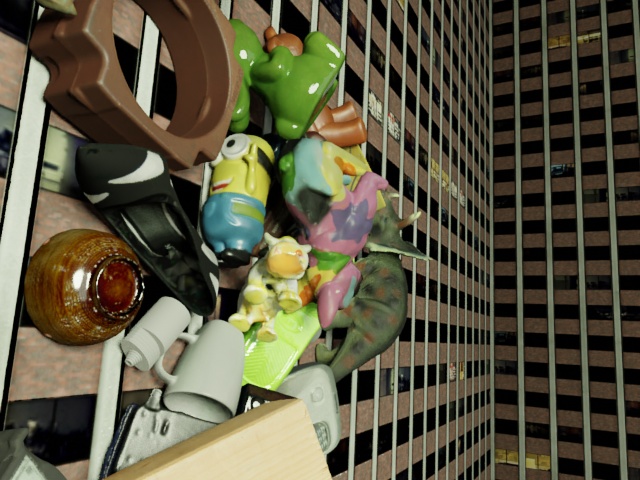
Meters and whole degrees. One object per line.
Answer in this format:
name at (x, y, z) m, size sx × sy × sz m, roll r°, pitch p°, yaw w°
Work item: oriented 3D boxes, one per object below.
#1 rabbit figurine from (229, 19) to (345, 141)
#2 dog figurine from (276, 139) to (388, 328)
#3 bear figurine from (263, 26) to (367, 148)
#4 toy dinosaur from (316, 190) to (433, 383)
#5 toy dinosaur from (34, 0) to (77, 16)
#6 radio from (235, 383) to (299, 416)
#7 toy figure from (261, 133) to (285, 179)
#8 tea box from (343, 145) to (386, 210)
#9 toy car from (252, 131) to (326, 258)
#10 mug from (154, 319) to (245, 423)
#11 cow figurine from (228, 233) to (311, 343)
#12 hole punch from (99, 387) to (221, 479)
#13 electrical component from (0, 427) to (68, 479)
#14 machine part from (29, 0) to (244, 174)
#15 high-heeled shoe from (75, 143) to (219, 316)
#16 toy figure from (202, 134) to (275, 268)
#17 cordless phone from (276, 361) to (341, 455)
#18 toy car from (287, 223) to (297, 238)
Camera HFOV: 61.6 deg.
rabbit figurine at (-0.076, -0.214, 0.720) m, size 0.159 × 0.170 × 0.121 m, roll -58°, pitch 180°, yaw -5°
dog figurine at (-0.001, -0.002, 0.706) m, size 0.191 × 0.109 × 0.219 m, roll 25°, pitch 80°, yaw -48°
bear figurine at (-0.012, -0.242, 0.847) m, size 0.120 × 0.132 × 0.195 m, roll -105°, pitch 180°, yaw -59°
toy dinosaur at (0.088, 0.111, 0.933) m, size 0.131 × 0.192 × 0.405 m, roll 44°, pitch 49°, yaw -51°
toy dinosaur at (-0.329, -0.261, 0.263) m, size 0.470 × 0.105 × 0.198 m, roll 35°, pitch 61°, yaw -51°
radio at (-0.094, 0.288, 0.628) m, size 0.073 × 0.131 × 0.229 m, roll 20°, pitch 60°, yaw -12°
toy figure at (-0.043, -0.114, 0.838) m, size 0.154 × 0.064 × 0.058 m, roll 33°, pitch 42°, yaw -57°
tea box at (0.048, -0.123, 0.929) m, size 0.170 × 0.068 × 0.098 m, roll -106°, pitch 170°, yaw -50°
toy car at (-0.044, -0.063, 0.778) m, size 0.202 × 0.053 × 0.089 m, roll -62°, pitch 150°, yaw -3°
mug at (-0.139, 0.145, 0.632) m, size 0.109 × 0.081 × 0.107 m, roll 34°, pitch 42°, yaw -21°
cow figurine at (-0.054, 0.044, 0.657) m, size 0.098 × 0.068 × 0.167 m, roll -81°, pitch -162°, yaw -46°
hole punch at (-0.170, 0.237, 0.564) m, size 0.115 × 0.092 × 0.142 m, roll 28°, pitch 62°, yaw -26°
electrical component at (-0.240, 0.217, 0.429) m, size 0.075 × 0.048 × 0.119 m, roll -87°, pitch 162°, yaw -59°
machine part at (-0.178, -0.186, 0.561) m, size 0.200 × 0.087 × 0.201 m, roll 47°, pitch 47°, yaw -52°
high-heeled shoe at (-0.164, 0.003, 0.536) m, size 0.248 × 0.086 × 0.145 m, roll 53°, pitch 19°, yaw -78°
toy figure at (-0.106, -0.052, 0.696) m, size 0.089 × 0.082 × 0.180 m, roll 47°, pitch 43°, yaw -66°
cordless phone at (-0.039, 0.269, 0.762) m, size 0.184 × 0.089 × 0.146 m, roll -35°, pitch 119°, yaw -67°
toy car at (-0.011, -0.015, 0.900) m, size 0.202 × 0.056 × 0.073 m, roll -57°, pitch 142°, yaw -46°
